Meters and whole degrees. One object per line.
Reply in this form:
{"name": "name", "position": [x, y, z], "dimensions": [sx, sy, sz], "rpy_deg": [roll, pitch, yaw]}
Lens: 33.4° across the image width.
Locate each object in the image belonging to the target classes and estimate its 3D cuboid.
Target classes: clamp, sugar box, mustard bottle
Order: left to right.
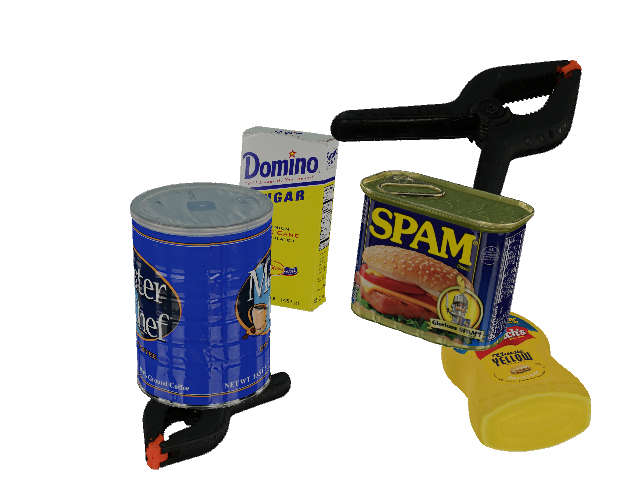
{"name": "clamp", "position": [-0.121, 0.150, 1.011], "dimensions": [0.120, 0.039, 0.171], "rpy_deg": [19, 31, 28]}
{"name": "sugar box", "position": [-0.037, -0.023, 1.084], "dimensions": [0.093, 0.176, 0.048], "rpy_deg": [8, 16, 18]}
{"name": "clamp", "position": [0.136, -0.083, 0.842], "dimensions": [0.209, 0.036, 0.165], "rpy_deg": [-25, 52, -21]}
{"name": "mustard bottle", "position": [0.159, 0.108, 0.943], "dimensions": [0.096, 0.058, 0.192], "rpy_deg": [-11, 26, -6]}

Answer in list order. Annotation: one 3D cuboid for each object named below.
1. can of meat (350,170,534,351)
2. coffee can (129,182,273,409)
{"name": "can of meat", "position": [0.070, 0.012, 0.645], "dimensions": [0.102, 0.084, 0.057], "rpy_deg": [18, 23, 29]}
{"name": "coffee can", "position": [-0.087, 0.038, 0.789], "dimensions": [0.103, 0.140, 0.103], "rpy_deg": [1, 20, -1]}
